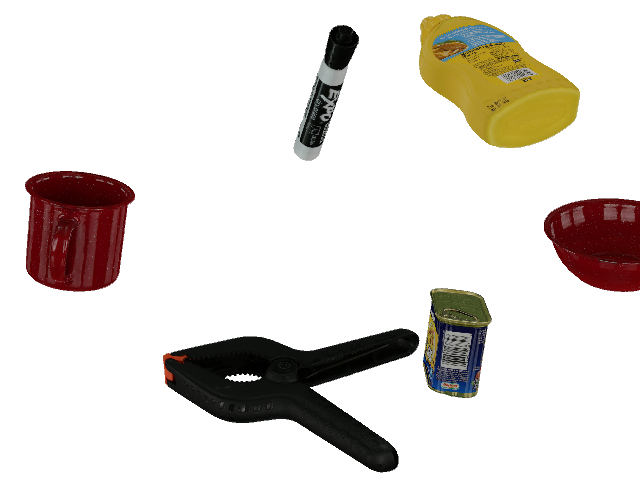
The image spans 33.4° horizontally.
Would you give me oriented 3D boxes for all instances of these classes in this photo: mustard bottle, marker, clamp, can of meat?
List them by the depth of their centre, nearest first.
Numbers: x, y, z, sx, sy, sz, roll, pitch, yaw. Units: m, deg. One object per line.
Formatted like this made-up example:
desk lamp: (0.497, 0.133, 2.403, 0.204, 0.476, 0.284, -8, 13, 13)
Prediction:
marker: (0.003, -0.096, 0.699, 0.020, 0.020, 0.121, 0, -33, -15)
clamp: (-0.022, 0.110, 0.866, 0.210, 0.036, 0.164, 9, 30, 15)
mustard bottle: (0.146, -0.159, 0.985, 0.096, 0.058, 0.192, -19, 43, -17)
can of meat: (0.140, 0.106, 1.109, 0.057, 0.084, 0.102, 6, 15, -1)

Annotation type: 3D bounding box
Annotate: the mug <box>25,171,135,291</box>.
mug: (-0.213, -0.003, 0.920, 0.093, 0.081, 0.117, 8, 20, -5)

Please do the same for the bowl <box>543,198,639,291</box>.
bowl: (0.323, 0.010, 1.159, 0.162, 0.055, 0.162, -2, 27, 1)
